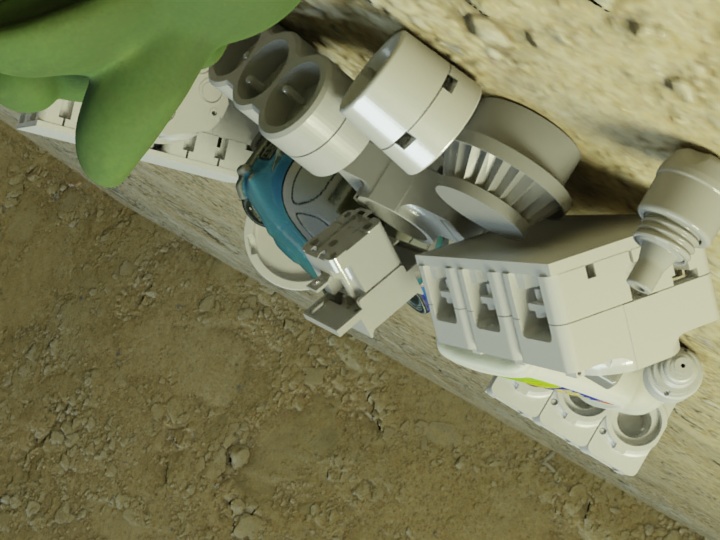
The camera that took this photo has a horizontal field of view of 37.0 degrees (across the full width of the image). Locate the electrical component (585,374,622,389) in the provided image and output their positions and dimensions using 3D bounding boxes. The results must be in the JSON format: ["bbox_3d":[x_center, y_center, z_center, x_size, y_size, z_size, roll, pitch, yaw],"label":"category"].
[{"bbox_3d":[0.167,0.043,0.742,0.047,0.065,0.076,30,174,11],"label":"electrical component"}]

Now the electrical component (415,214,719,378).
[{"bbox_3d":[0.105,0.012,0.575,0.150,0.089,0.061,7,113,69],"label":"electrical component"}]

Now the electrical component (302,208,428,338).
[{"bbox_3d":[0.000,0.000,0.672,0.042,0.081,0.063,23,147,52],"label":"electrical component"}]

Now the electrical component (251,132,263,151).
[{"bbox_3d":[-0.044,-0.078,0.846,0.078,0.058,0.057,30,171,14],"label":"electrical component"}]

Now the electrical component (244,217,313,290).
[{"bbox_3d":[-0.051,-0.032,1.027,0.108,0.108,0.060,31,180,9],"label":"electrical component"}]

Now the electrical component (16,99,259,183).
[{"bbox_3d":[-0.172,-0.121,0.876,0.186,0.060,0.105,13,180,-26],"label":"electrical component"}]

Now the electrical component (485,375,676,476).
[{"bbox_3d":[0.204,0.113,0.991,0.150,0.089,0.061,31,174,5],"label":"electrical component"}]

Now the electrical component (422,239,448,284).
[{"bbox_3d":[0.046,-0.018,0.922,0.066,0.047,0.077,28,173,26],"label":"electrical component"}]

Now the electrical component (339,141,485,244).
[{"bbox_3d":[0.036,-0.054,0.661,0.089,0.055,0.050,28,173,29],"label":"electrical component"}]

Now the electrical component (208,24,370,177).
[{"bbox_3d":[-0.028,-0.091,0.602,0.074,0.052,0.138,36,-173,-36],"label":"electrical component"}]

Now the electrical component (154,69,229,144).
[{"bbox_3d":[-0.137,-0.132,0.779,0.080,0.080,0.051,35,167,-28],"label":"electrical component"}]

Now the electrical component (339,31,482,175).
[{"bbox_3d":[0.023,-0.082,0.520,0.047,0.055,0.055,37,172,-15],"label":"electrical component"}]

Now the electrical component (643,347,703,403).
[{"bbox_3d":[0.233,0.076,0.795,0.040,0.040,0.078,30,173,13],"label":"electrical component"}]

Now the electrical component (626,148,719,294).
[{"bbox_3d":[0.132,-0.018,0.452,0.035,0.061,0.035,31,174,4],"label":"electrical component"}]
